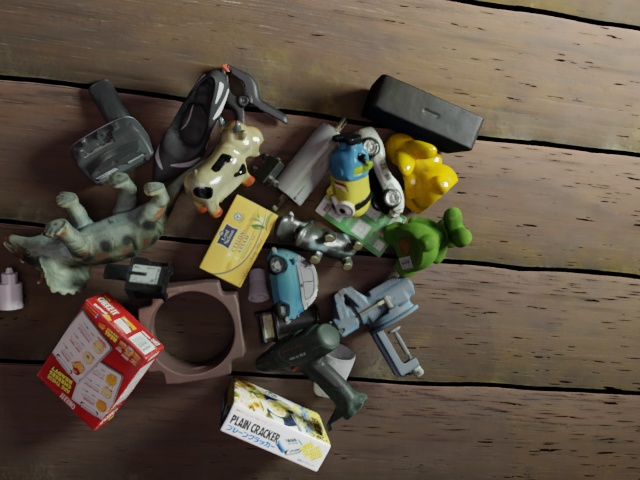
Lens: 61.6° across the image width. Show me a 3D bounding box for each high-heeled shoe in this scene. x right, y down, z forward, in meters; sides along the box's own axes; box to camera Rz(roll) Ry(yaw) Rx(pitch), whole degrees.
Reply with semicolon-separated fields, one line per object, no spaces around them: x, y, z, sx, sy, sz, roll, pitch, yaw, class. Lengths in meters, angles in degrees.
-0.256;-0.212;1.040;0.086;0.145;0.248;31;89;-9;high-heeled shoe

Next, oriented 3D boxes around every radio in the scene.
0.205;-0.254;1.112;0.229;0.131;0.073;22;91;-10;radio

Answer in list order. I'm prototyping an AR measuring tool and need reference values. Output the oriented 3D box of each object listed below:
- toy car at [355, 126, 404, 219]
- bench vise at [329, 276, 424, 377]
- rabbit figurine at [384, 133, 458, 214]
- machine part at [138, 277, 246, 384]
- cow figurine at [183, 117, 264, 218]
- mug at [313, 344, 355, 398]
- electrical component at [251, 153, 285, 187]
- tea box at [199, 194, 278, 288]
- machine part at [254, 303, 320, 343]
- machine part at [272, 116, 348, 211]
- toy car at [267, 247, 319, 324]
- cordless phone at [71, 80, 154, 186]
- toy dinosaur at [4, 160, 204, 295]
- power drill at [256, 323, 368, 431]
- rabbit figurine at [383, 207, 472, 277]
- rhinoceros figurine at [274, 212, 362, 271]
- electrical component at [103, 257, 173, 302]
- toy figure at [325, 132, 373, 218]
0.122;-0.139;1.133;0.056;0.073;0.201;-25;93;-17;toy car
0.131;0.194;1.141;0.224;0.129;0.240;-28;82;-21;bench vise
0.195;-0.152;1.125;0.122;0.162;0.173;-38;82;9;rabbit figurine
-0.261;0.182;1.107;0.201;0.087;0.200;-8;96;-6;machine part
-0.187;-0.152;1.051;0.195;0.086;0.127;-48;137;-19;cow figurine
0.012;0.283;1.161;0.109;0.081;0.107;11;104;-13;mug
-0.103;-0.143;1.102;0.063;0.094;0.021;-51;136;-1;electrical component
-0.169;0.000;1.112;0.098;0.068;0.169;26;92;-11;tea box
-0.067;0.177;1.161;0.139;0.039;0.084;-13;89;-5;machine part
-0.019;-0.156;1.116;0.079;0.079;0.243;38;89;-10;machine part
-0.054;0.088;1.106;0.103;0.109;0.161;-10;80;-5;toy car
-0.431;-0.215;1.058;0.147;0.089;0.184;-30;88;-4;cordless phone
-0.397;-0.018;1.051;0.405;0.131;0.192;-19;141;-18;toy dinosaur
-0.012;0.279;1.095;0.207;0.086;0.232;54;129;10;power drill
0.245;-0.014;1.138;0.170;0.159;0.121;-19;80;-32;rabbit figurine
-0.002;-0.003;1.118;0.190;0.112;0.073;16;114;-23;rhinoceros figurine
-0.348;0.074;1.030;0.119;0.047;0.075;2;60;-4;electrical component
0.065;-0.128;1.089;0.089;0.082;0.179;-10;120;-17;toy figure
